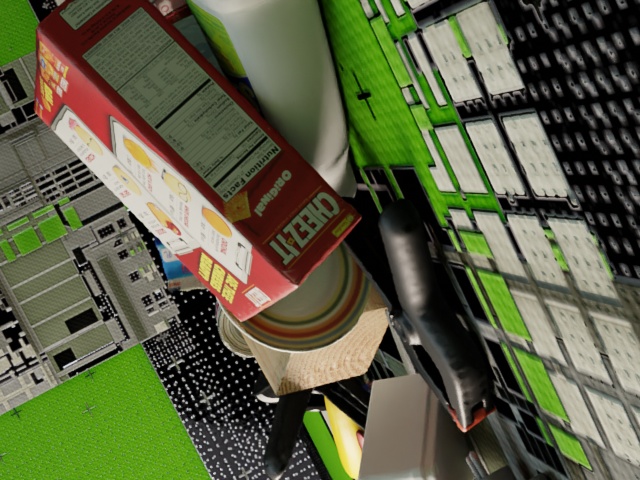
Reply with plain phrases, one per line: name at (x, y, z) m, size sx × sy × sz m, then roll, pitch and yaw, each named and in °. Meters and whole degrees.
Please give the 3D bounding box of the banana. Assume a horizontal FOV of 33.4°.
banana at (0.031, 0.204, 1.105) m, size 0.070 × 0.037 × 0.198 m, roll 59°, pitch 170°, yaw 30°

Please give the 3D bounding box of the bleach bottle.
bleach bottle at (-0.020, -0.091, 0.686) m, size 0.103 × 0.068 × 0.250 m, roll 48°, pitch 167°, yaw 41°

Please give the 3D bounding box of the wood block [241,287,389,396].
wood block at (-0.034, 0.019, 0.910) m, size 0.206 × 0.090 × 0.090 m, roll 57°, pitch 144°, yaw 35°

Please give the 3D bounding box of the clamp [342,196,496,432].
clamp at (0.059, 0.041, 0.687) m, size 0.171 × 0.039 × 0.120 m, roll 66°, pitch 171°, yaw -19°

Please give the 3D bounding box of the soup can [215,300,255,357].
soup can at (-0.070, 0.077, 1.069) m, size 0.068 × 0.068 × 0.102 m, roll 64°, pitch 176°, yaw -6°

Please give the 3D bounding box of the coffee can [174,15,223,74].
coffee can at (-0.070, -0.091, 0.826) m, size 0.103 × 0.102 × 0.140 m, roll 54°, pitch 168°, yaw 45°

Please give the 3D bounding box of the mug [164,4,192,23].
mug at (-0.138, -0.167, 1.006) m, size 0.117 × 0.093 × 0.081 m, roll -15°, pitch 110°, yaw 49°

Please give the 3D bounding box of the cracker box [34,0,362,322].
cracker box at (-0.087, -0.053, 0.693) m, size 0.213 × 0.072 × 0.164 m, roll 45°, pitch 161°, yaw -3°

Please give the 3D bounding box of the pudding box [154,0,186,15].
pudding box at (-0.174, -0.278, 1.078) m, size 0.090 × 0.039 × 0.113 m, roll 54°, pitch 168°, yaw 46°

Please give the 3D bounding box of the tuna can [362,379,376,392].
tuna can at (0.063, 0.192, 1.126) m, size 0.086 × 0.033 × 0.086 m, roll 60°, pitch 171°, yaw 16°

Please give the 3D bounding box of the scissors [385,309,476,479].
scissors at (0.095, 0.148, 0.873) m, size 0.096 × 0.016 × 0.201 m, roll 52°, pitch 167°, yaw 44°

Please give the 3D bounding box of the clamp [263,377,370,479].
clamp at (0.004, 0.120, 0.926) m, size 0.036 × 0.164 × 0.210 m, roll -54°, pitch 39°, yaw 34°

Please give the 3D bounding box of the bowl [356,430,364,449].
bowl at (0.096, 0.239, 1.006) m, size 0.162 × 0.055 × 0.162 m, roll 60°, pitch 171°, yaw 16°
